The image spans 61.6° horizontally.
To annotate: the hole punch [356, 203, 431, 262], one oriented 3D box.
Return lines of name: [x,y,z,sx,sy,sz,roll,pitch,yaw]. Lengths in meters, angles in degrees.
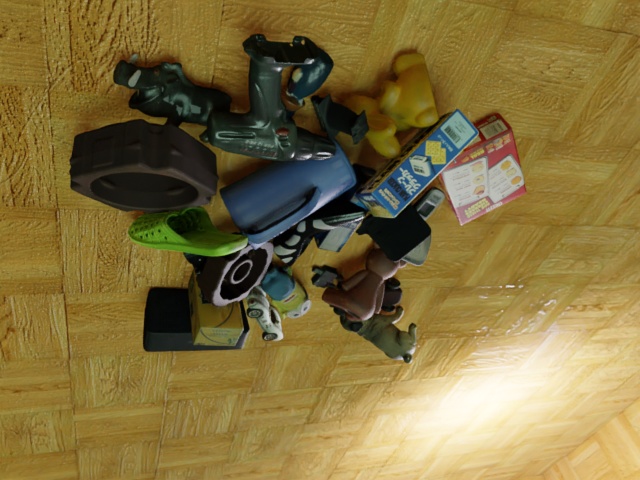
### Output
hole punch: [0.160,-0.028,1.139,0.142,0.116,0.092,-38,179,8]

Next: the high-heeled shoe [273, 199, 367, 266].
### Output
high-heeled shoe: [-0.002,-0.003,1.127,0.249,0.086,0.145,0,124,33]

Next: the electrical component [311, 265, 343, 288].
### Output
electrical component: [0.010,0.093,1.331,0.094,0.021,0.063,20,126,-36]

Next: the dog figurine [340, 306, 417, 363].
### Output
dog figurine: [0.153,0.258,1.454,0.190,0.172,0.121,5,122,-34]

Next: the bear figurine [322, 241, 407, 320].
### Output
bear figurine: [0.113,0.093,1.307,0.120,0.196,0.132,35,163,-22]

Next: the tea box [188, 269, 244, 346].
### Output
tea box: [-0.234,0.146,1.190,0.098,0.170,0.068,6,134,-27]

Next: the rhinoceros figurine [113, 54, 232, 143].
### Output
rhinoceros figurine: [-0.236,-0.229,0.865,0.190,0.073,0.112,13,130,-31]

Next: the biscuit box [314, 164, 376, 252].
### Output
biscuit box: [0.056,-0.065,1.150,0.059,0.063,0.202,12,129,-29]

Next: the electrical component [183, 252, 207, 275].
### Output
electrical component: [-0.257,0.008,1.107,0.048,0.075,0.119,-18,142,-1]

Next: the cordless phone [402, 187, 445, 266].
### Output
cordless phone: [0.231,-0.038,1.230,0.146,0.089,0.184,25,118,-37]

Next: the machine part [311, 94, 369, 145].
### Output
machine part: [0.034,-0.206,0.932,0.039,0.139,0.084,-30,125,-19]

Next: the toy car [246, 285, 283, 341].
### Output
toy car: [-0.139,0.181,1.333,0.056,0.074,0.201,-17,138,3]

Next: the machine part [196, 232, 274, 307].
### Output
machine part: [-0.176,0.057,1.130,0.179,0.056,0.179,-41,154,-25]

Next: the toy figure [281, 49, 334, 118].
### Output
toy figure: [-0.038,-0.255,0.920,0.064,0.058,0.154,24,128,-31]

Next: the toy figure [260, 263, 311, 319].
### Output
toy figure: [-0.084,0.114,1.279,0.082,0.089,0.180,-21,131,23]

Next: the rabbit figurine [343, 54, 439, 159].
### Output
rabbit figurine: [0.122,-0.225,0.960,0.173,0.162,0.121,-8,153,14]

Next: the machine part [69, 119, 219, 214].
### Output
machine part: [-0.288,-0.116,0.891,0.201,0.087,0.201,-8,162,20]

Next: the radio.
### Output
radio: [-0.287,0.182,1.237,0.229,0.131,0.073,5,134,-24]

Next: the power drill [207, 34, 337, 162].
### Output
power drill: [-0.060,-0.217,0.861,0.232,0.086,0.207,-2,141,-20]

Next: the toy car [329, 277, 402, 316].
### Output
toy car: [0.119,0.146,1.403,0.202,0.053,0.089,-2,120,-16]
